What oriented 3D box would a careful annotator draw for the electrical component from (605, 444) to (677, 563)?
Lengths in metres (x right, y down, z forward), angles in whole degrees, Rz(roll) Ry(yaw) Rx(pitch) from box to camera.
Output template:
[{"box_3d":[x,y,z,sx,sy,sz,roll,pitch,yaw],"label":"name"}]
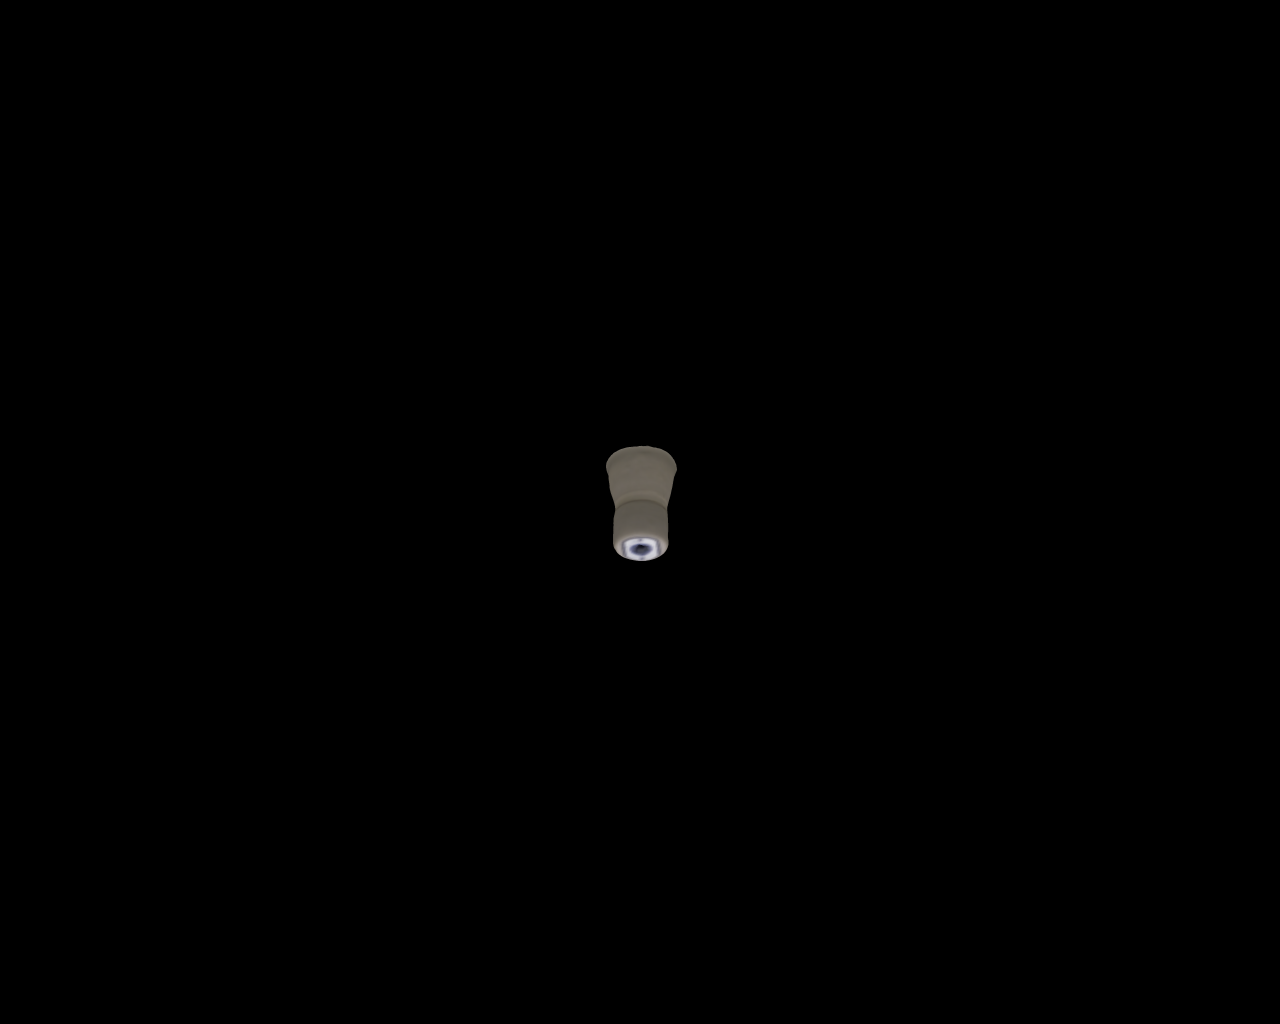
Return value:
[{"box_3d":[0.001,-0.003,0.650,0.044,0.065,0.044,0,-33,0],"label":"electrical component"}]
